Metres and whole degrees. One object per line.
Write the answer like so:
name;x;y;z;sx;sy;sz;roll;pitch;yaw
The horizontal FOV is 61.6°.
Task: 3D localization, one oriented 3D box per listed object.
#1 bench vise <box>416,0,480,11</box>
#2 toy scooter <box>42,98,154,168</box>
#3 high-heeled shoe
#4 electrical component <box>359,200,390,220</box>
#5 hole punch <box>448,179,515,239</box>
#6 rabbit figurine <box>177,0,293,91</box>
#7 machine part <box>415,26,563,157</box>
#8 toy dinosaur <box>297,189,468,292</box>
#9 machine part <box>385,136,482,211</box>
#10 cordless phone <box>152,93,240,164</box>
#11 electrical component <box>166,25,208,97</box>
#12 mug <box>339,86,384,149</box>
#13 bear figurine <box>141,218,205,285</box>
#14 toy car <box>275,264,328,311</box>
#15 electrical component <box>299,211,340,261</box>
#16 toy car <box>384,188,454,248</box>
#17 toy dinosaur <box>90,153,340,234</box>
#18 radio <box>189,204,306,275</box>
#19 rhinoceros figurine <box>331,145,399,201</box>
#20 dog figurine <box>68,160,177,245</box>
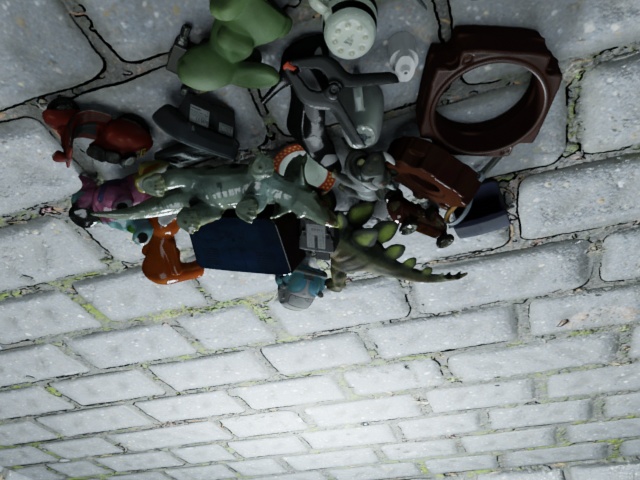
bench vise;0.192;-0.377;0.662;0.241;0.223;0.128;1;146;50
toy scooter;-0.385;-0.168;0.919;0.184;0.135;0.075;15;136;-18
high-heeled shoe;0.006;-0.222;0.907;0.145;0.086;0.248;-42;137;8
electrical component;0.129;-0.073;1.105;0.094;0.021;0.063;18;136;-16
hole punch;0.324;-0.045;1.086;0.142;0.092;0.115;-20;139;18
rabbit figurine;-0.133;-0.289;0.786;0.170;0.121;0.159;-45;144;19
machine part;0.265;-0.232;0.868;0.202;0.087;0.200;2;139;-3
toy dinosaur;0.064;0.015;1.116;0.471;0.105;0.198;22;134;-7
machine part;0.192;-0.116;0.951;0.179;0.056;0.179;30;175;3
cordless phone;-0.248;-0.175;0.937;0.184;0.088;0.146;-10;168;33
electrical component;-0.202;-0.279;0.854;0.078;0.045;0.102;23;135;-26
mug;0.069;-0.210;0.882;0.081;0.107;0.109;-2;141;2
bear figurine;-0.319;-0.008;1.142;0.120;0.132;0.195;22;113;27
toy car;-0.056;0.110;1.232;0.109;0.103;0.162;17;165;-20
electrical component;-0.002;-0.003;1.041;0.075;0.048;0.119;11;122;13
toy car;0.202;-0.042;1.056;0.202;0.089;0.053;17;131;-44
toy dinosaur;-0.169;-0.084;0.942;0.405;0.192;0.131;-1;96;8
radio;-0.153;-0.005;1.084;0.230;0.073;0.130;2;121;25
rhinoceros figurine;0.082;-0.110;0.943;0.112;0.073;0.190;36;176;9
dog figurine;-0.377;-0.087;1.030;0.219;0.191;0.108;21;149;41
